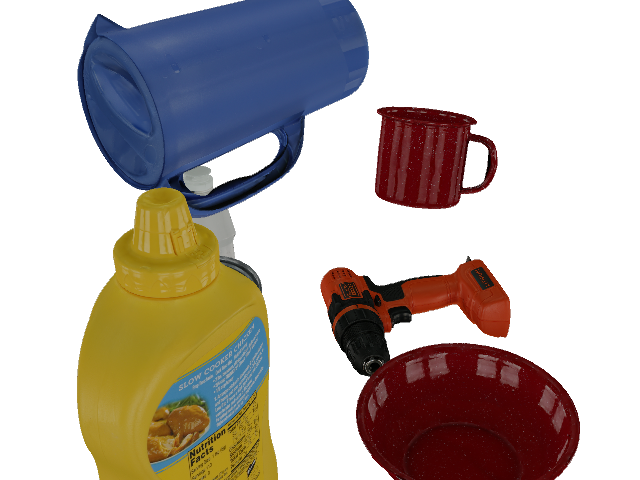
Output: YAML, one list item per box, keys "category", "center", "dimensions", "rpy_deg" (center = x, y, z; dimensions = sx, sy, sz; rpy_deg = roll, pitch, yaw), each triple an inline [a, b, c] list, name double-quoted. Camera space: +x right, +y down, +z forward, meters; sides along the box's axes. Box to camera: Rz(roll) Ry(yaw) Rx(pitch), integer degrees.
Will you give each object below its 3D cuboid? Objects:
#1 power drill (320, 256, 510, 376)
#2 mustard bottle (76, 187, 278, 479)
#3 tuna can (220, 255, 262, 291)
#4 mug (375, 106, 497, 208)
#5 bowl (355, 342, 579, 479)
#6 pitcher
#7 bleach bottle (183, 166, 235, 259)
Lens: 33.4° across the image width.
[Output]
- category: "power drill"
  center: [0.102, 0.077, 1.138]
  dimensions: [0.187, 0.057, 0.184]
  rpy_deg: [-5, 28, -10]
- category: "mustard bottle"
  center: [-0.059, 0.066, 0.449]
  dimensions: [0.058, 0.192, 0.096]
  rpy_deg: [19, 36, 29]
- category: "tuna can"
  center: [-0.081, 0.048, 0.718]
  dimensions: [0.086, 0.034, 0.086]
  rpy_deg: [-2, 35, 1]
- category: "mug"
  center: [0.106, -0.075, 0.994]
  dimensions: [0.117, 0.081, 0.093]
  rpy_deg: [9, 15, 14]
- category: "bowl"
  center: [0.107, 0.147, 0.790]
  dimensions: [0.162, 0.055, 0.162]
  rpy_deg: [-1, 35, 0]
- category: "pitcher"
  center: [-0.073, -0.134, 0.932]
  dimensions: [0.242, 0.149, 0.145]
  rpy_deg: [-25, 44, -32]
- category: "bleach bottle"
  center: [-0.127, 0.042, 1.096]
  dimensions: [0.067, 0.251, 0.103]
  rpy_deg: [-21, 33, -37]
